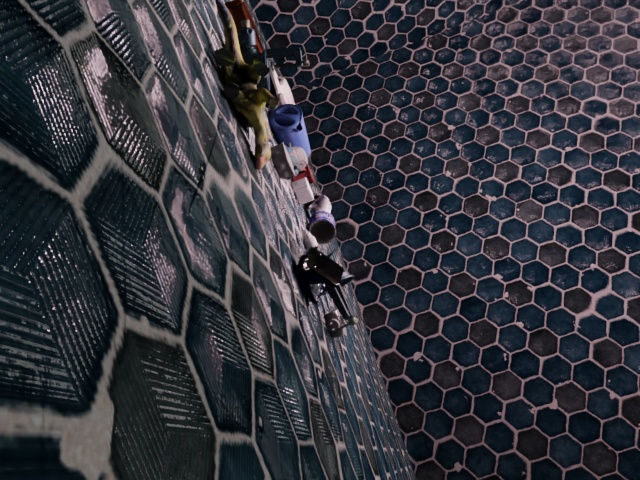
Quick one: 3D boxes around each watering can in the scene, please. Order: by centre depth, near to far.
[{"bbox_3d":[-0.177,-0.645,2.335,0.356,0.104,0.219,-106,175,-49],"label":"watering can"}]

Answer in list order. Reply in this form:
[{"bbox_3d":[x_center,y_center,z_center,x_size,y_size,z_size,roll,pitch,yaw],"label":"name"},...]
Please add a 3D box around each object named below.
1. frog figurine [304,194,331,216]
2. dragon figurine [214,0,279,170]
[{"bbox_3d":[0.007,-0.110,2.185,0.157,0.123,0.138,56,-10,-23],"label":"frog figurine"},{"bbox_3d":[-0.194,-0.376,1.308,0.239,0.122,0.415,115,-40,-71],"label":"dragon figurine"}]
